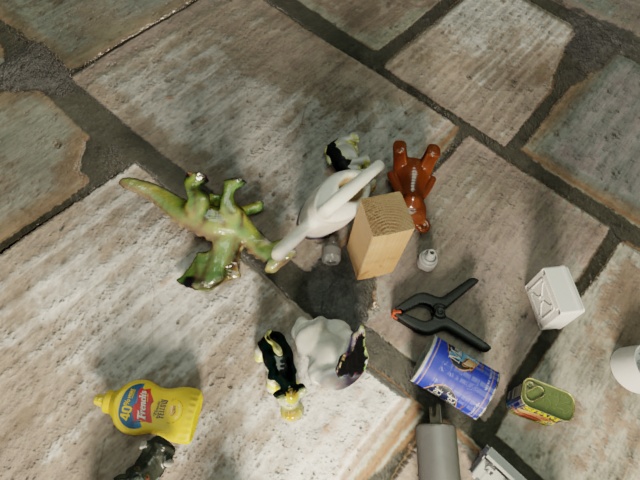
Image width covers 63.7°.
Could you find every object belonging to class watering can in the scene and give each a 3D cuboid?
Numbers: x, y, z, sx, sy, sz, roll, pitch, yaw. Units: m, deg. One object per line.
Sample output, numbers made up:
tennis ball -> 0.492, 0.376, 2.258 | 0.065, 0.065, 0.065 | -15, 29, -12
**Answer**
watering can -> 0.003, -0.056, 1.108 | 0.352, 0.221, 0.104 | -41, 90, -24

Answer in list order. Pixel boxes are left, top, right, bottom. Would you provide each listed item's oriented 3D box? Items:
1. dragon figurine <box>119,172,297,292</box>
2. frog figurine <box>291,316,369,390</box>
dragon figurine -> -0.253, -0.011, 1.126 | 0.410, 0.120, 0.247 | 5, 67, -1
frog figurine -> 0.011, 0.221, 1.028 | 0.159, 0.121, 0.140 | 4, 62, 39
